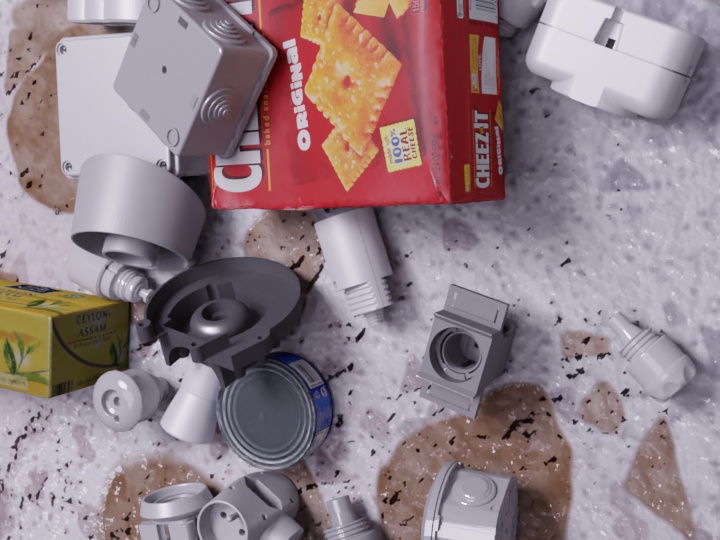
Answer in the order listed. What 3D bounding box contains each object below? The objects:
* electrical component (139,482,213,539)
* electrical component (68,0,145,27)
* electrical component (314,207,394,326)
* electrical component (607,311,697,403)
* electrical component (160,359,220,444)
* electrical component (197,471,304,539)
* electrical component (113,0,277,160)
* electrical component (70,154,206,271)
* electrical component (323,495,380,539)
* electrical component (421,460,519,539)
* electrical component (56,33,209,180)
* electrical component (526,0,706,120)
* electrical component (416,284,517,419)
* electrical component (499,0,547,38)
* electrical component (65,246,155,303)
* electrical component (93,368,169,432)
[{"bbox_3d":[-0.141,0.203,0.847,0.078,0.058,0.057,-8,95,27],"label":"electrical component"},{"bbox_3d":[-0.175,-0.218,0.792,0.138,0.052,0.073,19,109,55],"label":"electrical component"},{"bbox_3d":[0.000,0.000,0.762,0.043,0.043,0.081,-18,88,27],"label":"electrical component"},{"bbox_3d":[0.182,0.052,0.683,0.061,0.035,0.035,49,114,16],"label":"electrical component"},{"bbox_3d":[-0.124,0.097,0.836,0.044,0.044,0.065,27,102,21],"label":"electrical component"},{"bbox_3d":[-0.069,0.193,0.799,0.079,0.077,0.043,38,111,17],"label":"electrical component"},{"bbox_3d":[-0.114,-0.133,0.720,0.099,0.048,0.099,45,123,27],"label":"electrical component"},{"bbox_3d":[-0.168,-0.038,0.811,0.099,0.099,0.064,3,73,26],"label":"electrical component"},{"bbox_3d":[-0.008,0.197,0.789,0.048,0.048,0.062,-22,79,27],"label":"electrical component"},{"bbox_3d":[0.075,0.172,0.725,0.051,0.080,0.080,6,99,20],"label":"electrical component"},{"bbox_3d":[-0.173,-0.124,0.825,0.109,0.056,0.108,2,97,26],"label":"electrical component"},{"bbox_3d":[0.155,-0.130,0.664,0.095,0.054,0.059,26,107,21],"label":"electrical component"},{"bbox_3d":[0.074,0.052,0.720,0.042,0.064,0.081,21,104,24],"label":"electrical component"},{"bbox_3d":[0.093,-0.171,0.697,0.048,0.048,0.062,49,121,13],"label":"electrical component"},{"bbox_3d":[-0.198,0.005,0.862,0.078,0.040,0.040,27,107,20],"label":"electrical component"},{"bbox_3d":[-0.176,0.099,0.849,0.048,0.062,0.048,3,97,26],"label":"electrical component"}]
